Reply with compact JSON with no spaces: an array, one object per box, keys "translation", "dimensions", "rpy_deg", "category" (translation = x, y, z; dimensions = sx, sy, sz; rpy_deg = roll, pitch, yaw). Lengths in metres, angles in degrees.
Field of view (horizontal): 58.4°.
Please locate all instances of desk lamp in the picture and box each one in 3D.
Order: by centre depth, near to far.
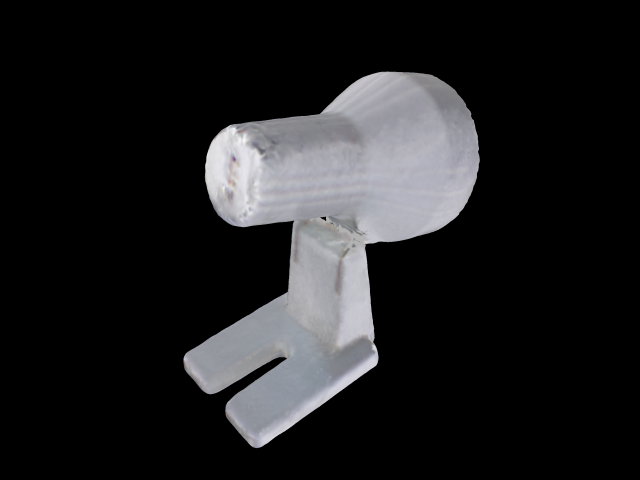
[{"translation":[0.004,0.001,0.400],"dimensions":[0.204,0.214,0.117],"rpy_deg":[-29,46,-33],"category":"desk lamp"}]
